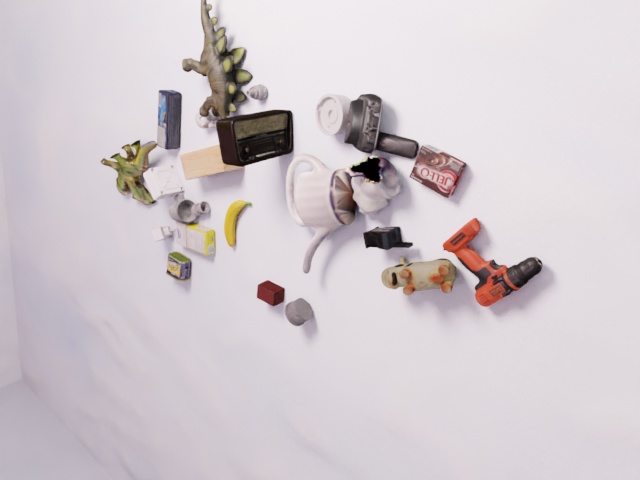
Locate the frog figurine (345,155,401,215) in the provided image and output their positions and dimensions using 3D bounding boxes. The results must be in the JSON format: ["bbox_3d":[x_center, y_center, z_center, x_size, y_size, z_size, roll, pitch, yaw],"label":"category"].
[{"bbox_3d":[0.144,-0.135,1.332,0.138,0.125,0.156,9,146,29],"label":"frog figurine"}]

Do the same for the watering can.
[{"bbox_3d":[0.004,-0.073,1.441,0.224,0.105,0.345,-2,101,39],"label":"watering can"}]

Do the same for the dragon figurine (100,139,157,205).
[{"bbox_3d":[-0.698,-0.249,1.990,0.409,0.124,0.239,0,123,43],"label":"dragon figurine"}]
